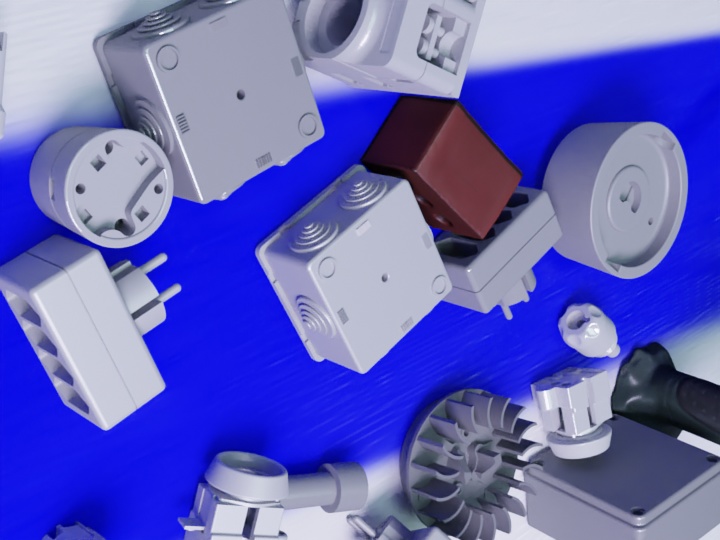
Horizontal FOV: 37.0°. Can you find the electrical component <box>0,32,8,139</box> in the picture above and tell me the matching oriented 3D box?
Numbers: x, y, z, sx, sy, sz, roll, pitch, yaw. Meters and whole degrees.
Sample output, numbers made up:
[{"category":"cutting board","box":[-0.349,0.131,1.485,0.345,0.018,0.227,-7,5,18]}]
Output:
[{"category":"electrical component","box":[-0.174,-0.082,0.467,0.040,0.040,0.046,6,91,-41]}]

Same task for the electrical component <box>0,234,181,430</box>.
[{"category":"electrical component","box":[-0.122,0.020,0.531,0.076,0.047,0.083,-36,122,-28]}]

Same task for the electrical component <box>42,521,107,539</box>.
[{"category":"electrical component","box":[-0.140,0.153,0.550,0.040,0.046,0.040,-12,108,-38]}]

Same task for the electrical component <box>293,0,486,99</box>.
[{"category":"electrical component","box":[0.022,-0.176,0.575,0.062,0.089,0.150,15,91,-42]}]

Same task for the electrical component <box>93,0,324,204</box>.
[{"category":"electrical component","box":[-0.072,-0.090,0.544,0.100,0.048,0.099,-34,121,-29]}]

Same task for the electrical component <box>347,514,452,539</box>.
[{"category":"electrical component","box":[0.022,0.182,0.684,0.076,0.083,0.047,41,69,1]}]

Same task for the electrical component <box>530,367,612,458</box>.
[{"category":"electrical component","box":[0.158,0.105,0.791,0.066,0.048,0.055,-18,100,-36]}]

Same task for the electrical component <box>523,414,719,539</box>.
[{"category":"electrical component","box":[0.197,0.166,0.799,0.109,0.109,0.056,-22,117,-35]}]

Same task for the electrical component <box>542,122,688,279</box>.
[{"category":"electrical component","box":[0.173,-0.052,0.754,0.108,0.060,0.108,-11,108,-38]}]

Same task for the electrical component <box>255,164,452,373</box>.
[{"category":"electrical component","box":[0.000,0.000,0.629,0.100,0.048,0.099,-42,125,-25]}]

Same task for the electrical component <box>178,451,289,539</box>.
[{"category":"electrical component","box":[-0.068,0.135,0.607,0.066,0.048,0.055,11,96,-29]}]

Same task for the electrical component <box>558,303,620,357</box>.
[{"category":"electrical component","box":[0.175,0.049,0.800,0.061,0.035,0.035,34,79,-43]}]

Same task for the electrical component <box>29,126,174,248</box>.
[{"category":"electrical component","box":[-0.125,-0.042,0.513,0.055,0.047,0.055,-12,108,-38]}]

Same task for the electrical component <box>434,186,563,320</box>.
[{"category":"electrical component","box":[0.093,-0.002,0.708,0.083,0.047,0.075,-43,125,-24]}]
